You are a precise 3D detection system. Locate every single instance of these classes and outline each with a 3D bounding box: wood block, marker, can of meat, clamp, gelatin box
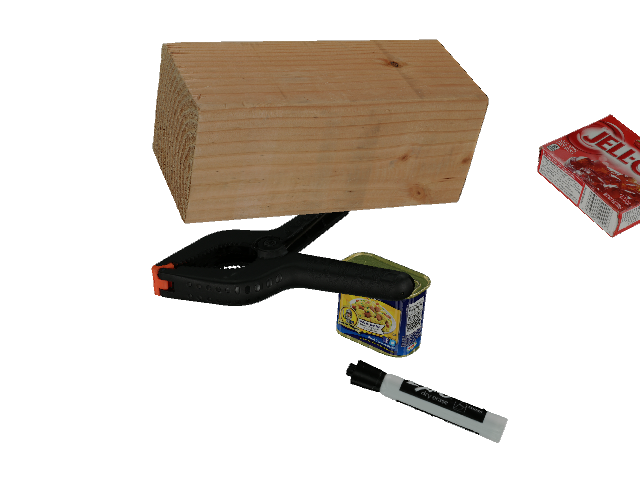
[{"bbox_3d":[-0.002,-0.080,0.738,0.205,0.090,0.091,-5,40,-22],"label":"wood block"},{"bbox_3d":[0.076,0.116,0.775,0.121,0.020,0.020,21,5,13],"label":"marker"},{"bbox_3d":[0.066,0.072,1.172,0.102,0.084,0.057,22,32,32],"label":"can of meat"},{"bbox_3d":[-0.040,0.011,0.918,0.210,0.036,0.164,-7,31,-9],"label":"clamp"},{"bbox_3d":[0.220,-0.051,0.806,0.073,0.030,0.089,-24,51,-21],"label":"gelatin box"}]
